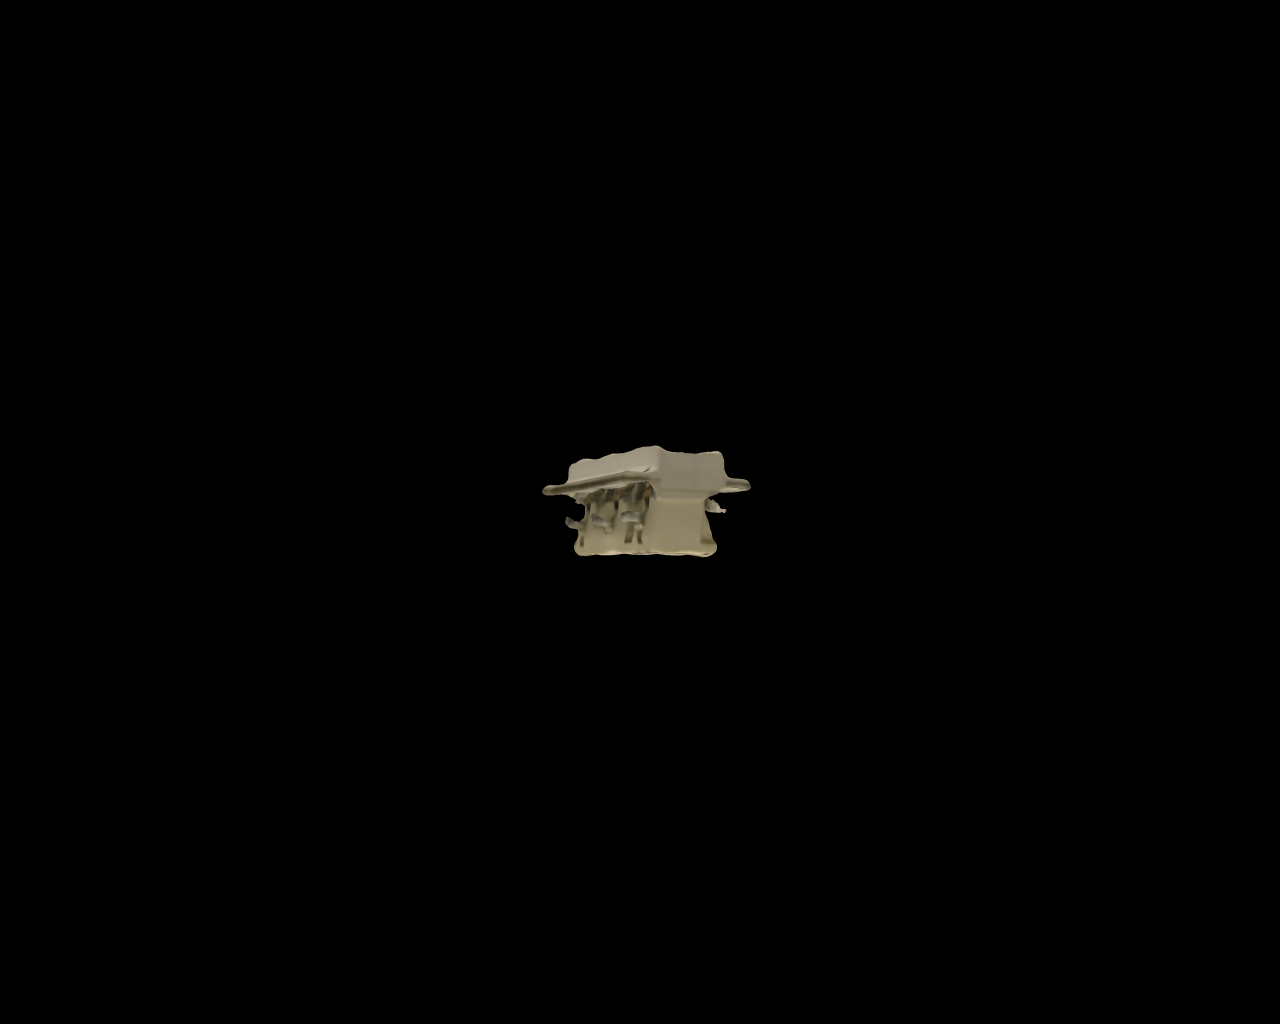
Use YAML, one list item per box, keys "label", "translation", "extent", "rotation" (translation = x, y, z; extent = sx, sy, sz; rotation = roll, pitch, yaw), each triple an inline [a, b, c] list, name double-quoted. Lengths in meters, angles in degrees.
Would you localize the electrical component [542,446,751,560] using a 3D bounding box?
- label: "electrical component"
  translation: [0.001, -0.003, 0.650]
  extent: [0.079, 0.063, 0.121]
  rotation: [1, -2, -28]
